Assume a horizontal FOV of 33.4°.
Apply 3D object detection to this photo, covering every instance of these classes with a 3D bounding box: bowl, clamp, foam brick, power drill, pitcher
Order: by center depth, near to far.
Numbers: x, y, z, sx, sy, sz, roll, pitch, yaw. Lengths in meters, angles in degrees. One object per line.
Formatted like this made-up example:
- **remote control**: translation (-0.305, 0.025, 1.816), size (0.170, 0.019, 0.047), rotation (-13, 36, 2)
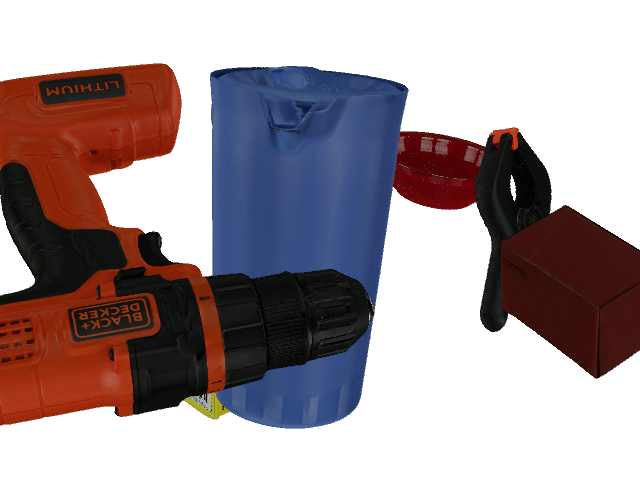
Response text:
- **power drill**: translation (-0.085, -0.006, 0.510), size (0.184, 0.188, 0.057), rotation (-8, -42, -16)
- **foam brick**: translation (0.144, 0.026, 0.590), size (0.051, 0.053, 0.078), rotation (-26, 41, -22)
- **pitcher**: translation (-0.014, -0.001, 0.757), size (0.148, 0.243, 0.145), rotation (-8, 20, -36)
- **clamp**: translation (0.165, -0.007, 0.916), size (0.120, 0.171, 0.039), rotation (-27, 11, -40)
- **bowl**: translation (0.141, -0.079, 1.279), size (0.162, 0.055, 0.162), rotation (8, 24, -4)

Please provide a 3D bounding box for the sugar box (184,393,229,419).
- **sugar box**: translation (-0.058, 0.095, 0.962), size (0.093, 0.048, 0.175), rotation (28, 36, 37)

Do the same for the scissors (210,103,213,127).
- **scissors**: translation (-0.068, -0.078, 1.190), size (0.096, 0.202, 0.016), rotation (-14, -5, -16)
